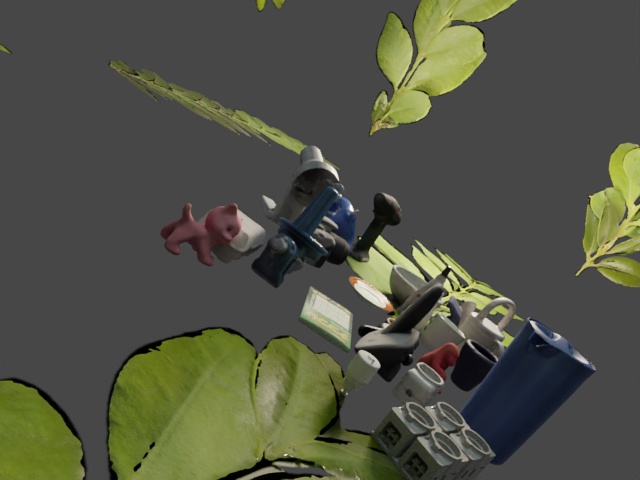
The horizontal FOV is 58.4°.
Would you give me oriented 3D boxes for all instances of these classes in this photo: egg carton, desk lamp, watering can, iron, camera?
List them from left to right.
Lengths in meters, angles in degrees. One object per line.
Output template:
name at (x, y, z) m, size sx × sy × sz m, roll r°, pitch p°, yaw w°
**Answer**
egg carton at (-0.169, -0.011, 1.090) m, size 0.107 × 0.069 × 0.150 m, roll 36°, pitch 14°, yaw 7°
desk lamp at (-0.052, -0.133, 1.476) m, size 0.118 × 0.213 × 0.202 m, roll 28°, pitch 15°, yaw -27°
camera at (0.013, 0.005, 1.400) m, size 0.137 × 0.100 × 0.143 m, roll 29°, pitch 14°, yaw -21°
iron at (0.039, -0.066, 1.619) m, size 0.119 × 0.141 × 0.257 m, roll 29°, pitch 15°, yaw -23°
watering can at (0.390, 0.213, 1.381) m, size 0.101 × 0.194 × 0.172 m, roll 18°, pitch 21°, yaw -50°

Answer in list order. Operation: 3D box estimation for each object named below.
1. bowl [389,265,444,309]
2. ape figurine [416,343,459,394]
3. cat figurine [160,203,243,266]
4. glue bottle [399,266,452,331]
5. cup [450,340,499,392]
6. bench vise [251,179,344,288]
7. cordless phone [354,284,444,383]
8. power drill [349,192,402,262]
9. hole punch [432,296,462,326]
bowl at (0.244, 0.144, 1.531) m, size 0.168 × 0.074 × 0.167 m, roll 33°, pitch 14°, yaw -9°
ape figurine at (0.241, 0.245, 1.137) m, size 0.076 × 0.092 × 0.078 m, roll 42°, pitch 15°, yaw 28°
cat figurine at (-0.190, -0.024, 0.980) m, size 0.128 × 0.117 × 0.067 m, roll 23°, pitch 18°, yaw -41°
glue bottle at (0.267, 0.135, 1.403) m, size 0.037 × 0.173 × 0.078 m, roll 23°, pitch 17°, yaw -40°
cup at (0.336, 0.283, 1.225) m, size 0.118 × 0.095 × 0.092 m, roll 35°, pitch 13°, yaw 0°
bench vise at (-0.025, -0.011, 1.110) m, size 0.121 × 0.219 × 0.207 m, roll 33°, pitch 13°, yaw -7°
cordless phone at (0.152, 0.153, 1.042) m, size 0.094 × 0.185 × 0.148 m, roll 37°, pitch 14°, yaw 9°
power drill at (0.159, -0.040, 1.670) m, size 0.075 × 0.208 × 0.230 m, roll 39°, pitch 14°, yaw 19°
hole punch at (0.366, 0.214, 1.545) m, size 0.101 × 0.091 × 0.109 m, roll 37°, pitch 14°, yaw 10°
